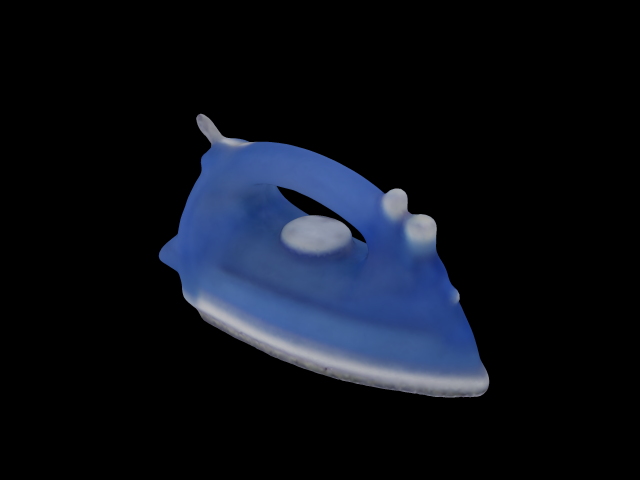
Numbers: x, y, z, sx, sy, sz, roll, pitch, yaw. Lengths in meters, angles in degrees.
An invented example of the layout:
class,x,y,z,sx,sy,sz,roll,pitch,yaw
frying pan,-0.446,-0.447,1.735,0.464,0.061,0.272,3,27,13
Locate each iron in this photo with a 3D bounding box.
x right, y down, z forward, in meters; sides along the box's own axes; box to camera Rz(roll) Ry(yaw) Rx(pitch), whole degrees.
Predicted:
class,x,y,z,sx,sy,sz,roll,pitch,yaw
iron,0.004,0.001,0.400,0.257,0.141,0.119,20,36,29
